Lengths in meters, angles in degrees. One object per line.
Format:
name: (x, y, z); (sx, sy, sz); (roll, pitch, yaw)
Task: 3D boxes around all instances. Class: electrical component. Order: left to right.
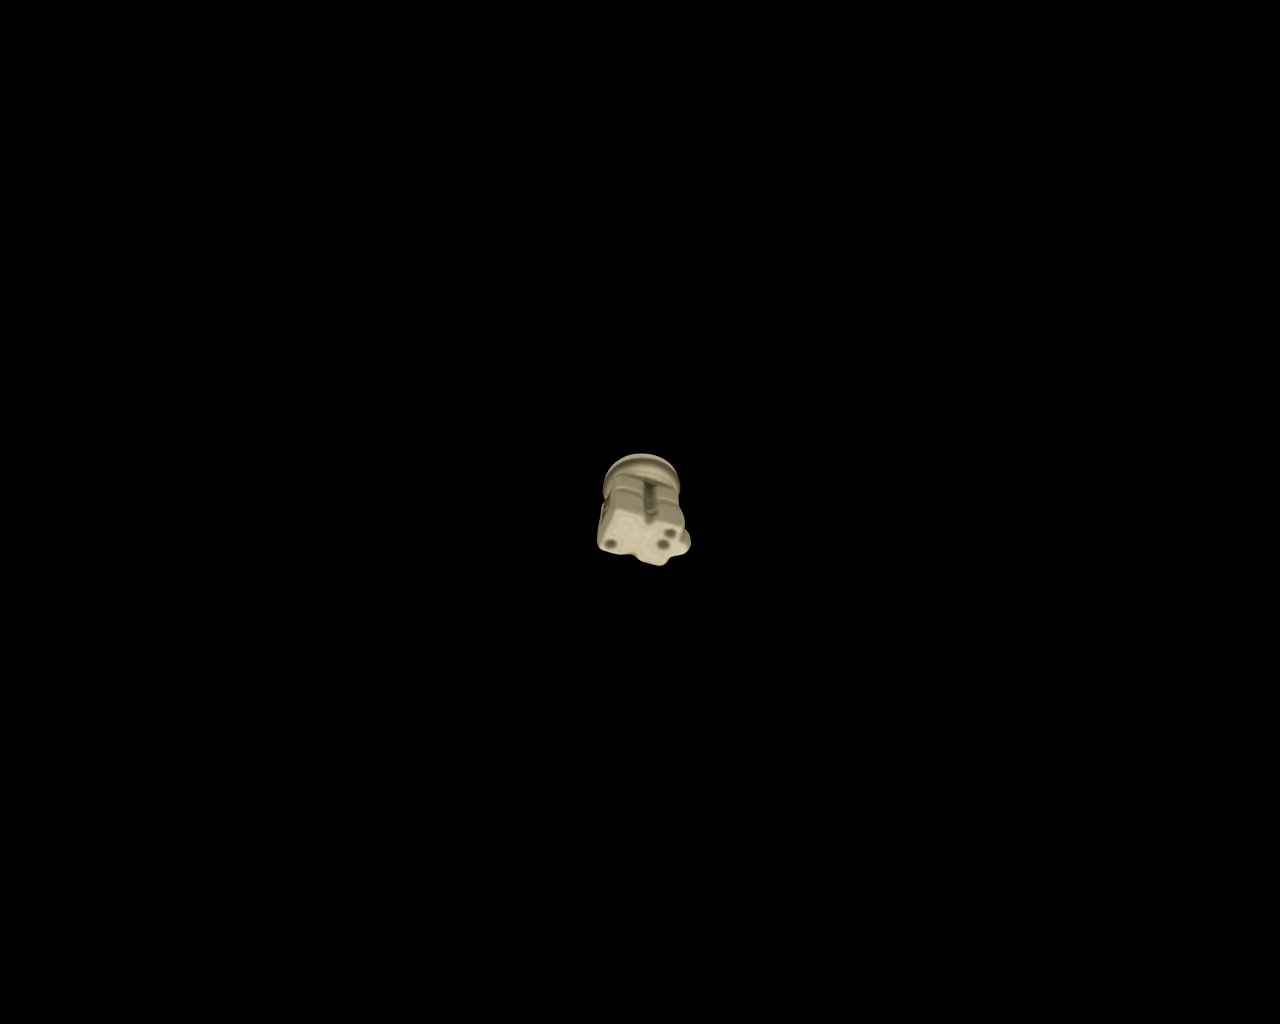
electrical component: (0.001, -0.003, 0.650); (0.066, 0.048, 0.055); (17, 39, -14)
